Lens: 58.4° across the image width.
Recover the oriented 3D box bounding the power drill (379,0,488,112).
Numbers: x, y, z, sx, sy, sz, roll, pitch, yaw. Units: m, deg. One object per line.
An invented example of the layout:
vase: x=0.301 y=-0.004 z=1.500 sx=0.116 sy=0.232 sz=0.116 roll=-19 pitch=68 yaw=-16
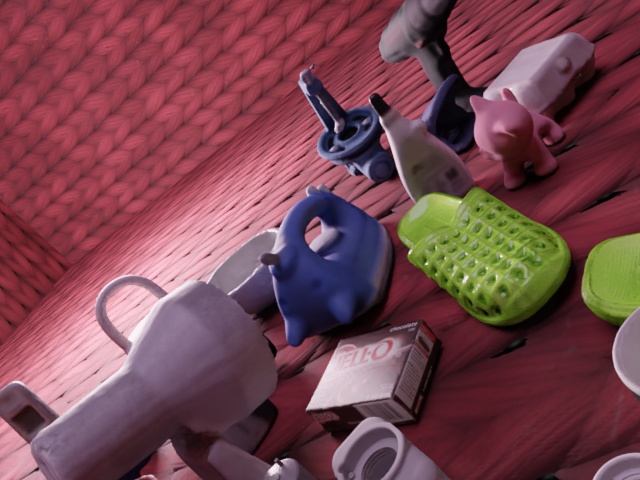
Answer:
power drill: x=0.190 y=-0.288 z=0.886 sx=0.076 sy=0.209 sz=0.229 roll=-46 pitch=21 yaw=-14

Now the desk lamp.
desk lamp: x=-0.097 y=0.168 z=0.451 sx=0.117 sy=0.214 sz=0.203 roll=-17 pitch=31 yaw=48

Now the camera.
camera: x=-0.111 y=0.160 z=0.661 sx=0.137 sy=0.101 sz=0.142 roll=-51 pitch=22 yaw=-26

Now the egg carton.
egg carton: x=0.283 y=-0.201 z=0.740 sx=0.150 sy=0.069 sz=0.107 roll=-48 pitch=21 yaw=-17

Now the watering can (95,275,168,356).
watering can: x=-0.216 y=0.127 z=0.785 sx=0.172 sy=0.194 sz=0.101 roll=-23 pitch=27 yaw=41

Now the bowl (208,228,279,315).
bowl: x=-0.100 y=0.063 z=0.882 sx=0.167 sy=0.075 sz=0.167 roll=-35 pitch=21 yaw=16

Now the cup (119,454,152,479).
cup: x=-0.208 y=0.272 z=0.613 sx=0.118 sy=0.095 sz=0.091 roll=-41 pitch=20 yaw=0

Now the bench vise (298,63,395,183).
bench vise: x=0.022 y=-0.194 z=0.983 sx=0.121 sy=0.220 sz=0.207 roll=-46 pitch=21 yaw=-14

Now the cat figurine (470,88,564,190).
cat figurine: x=0.212 y=-0.125 z=0.640 sx=0.067 sy=0.118 sz=0.128 roll=-24 pitch=26 yaw=39

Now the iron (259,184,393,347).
iron: x=0.007 y=0.003 z=0.715 sx=0.118 sy=0.142 sz=0.258 roll=-29 pitch=23 yaw=31

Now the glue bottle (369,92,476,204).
glue bottle: x=0.116 y=-0.112 z=0.706 sx=0.078 sy=0.173 sz=0.037 roll=-36 pitch=21 yaw=13

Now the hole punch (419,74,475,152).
hole punch: x=0.175 y=-0.178 z=0.857 sx=0.100 sy=0.091 sz=0.109 roll=-18 pitch=30 yaw=47

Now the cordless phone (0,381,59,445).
cordless phone: x=-0.326 y=0.239 z=0.766 sx=0.147 sy=0.185 sz=0.094 roll=-41 pitch=20 yaw=0

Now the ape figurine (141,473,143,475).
ape figurine: x=-0.253 y=0.286 z=0.672 sx=0.077 sy=0.092 sz=0.076 roll=-32 pitch=22 yaw=25
